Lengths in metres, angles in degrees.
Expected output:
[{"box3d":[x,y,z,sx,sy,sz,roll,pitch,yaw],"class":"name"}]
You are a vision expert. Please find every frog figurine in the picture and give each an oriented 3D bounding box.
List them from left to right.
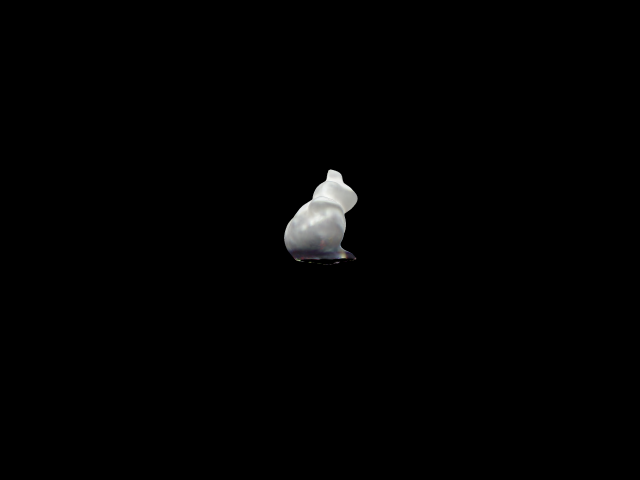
[{"box3d":[0.003,-0.043,0.850,0.123,0.161,0.136,0,-10,-2],"class":"frog figurine"}]
